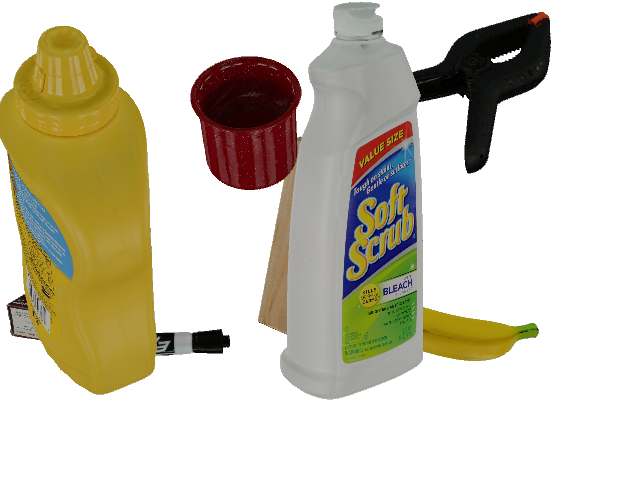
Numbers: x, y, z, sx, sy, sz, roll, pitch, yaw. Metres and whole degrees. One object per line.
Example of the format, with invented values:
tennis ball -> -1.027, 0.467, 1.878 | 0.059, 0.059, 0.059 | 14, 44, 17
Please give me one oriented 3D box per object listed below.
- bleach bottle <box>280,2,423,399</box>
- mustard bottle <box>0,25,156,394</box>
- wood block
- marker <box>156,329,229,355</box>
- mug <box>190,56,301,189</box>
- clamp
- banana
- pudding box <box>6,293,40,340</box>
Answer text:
bleach bottle -> 0.020, -0.027, 0.705 | 0.102, 0.251, 0.068 | -16, 24, -33
mustard bottle -> -0.109, -0.017, 0.479 | 0.058, 0.096, 0.192 | -19, -33, -21
wood block -> 0.009, -0.002, 1.140 | 0.090, 0.206, 0.090 | 21, 20, 28
marker -> -0.130, 0.080, 0.818 | 0.121, 0.020, 0.020 | -2, 0, -2
mug -> -0.061, -0.107, 0.929 | 0.093, 0.117, 0.081 | 1, -39, 3
clamp -> 0.140, -0.137, 0.942 | 0.209, 0.036, 0.165 | -32, 45, -21
banana -> 0.083, 0.069, 0.920 | 0.198, 0.037, 0.069 | 15, 14, 26
pudding box -> -0.236, 0.069, 1.052 | 0.114, 0.039, 0.090 | 4, 19, 20
